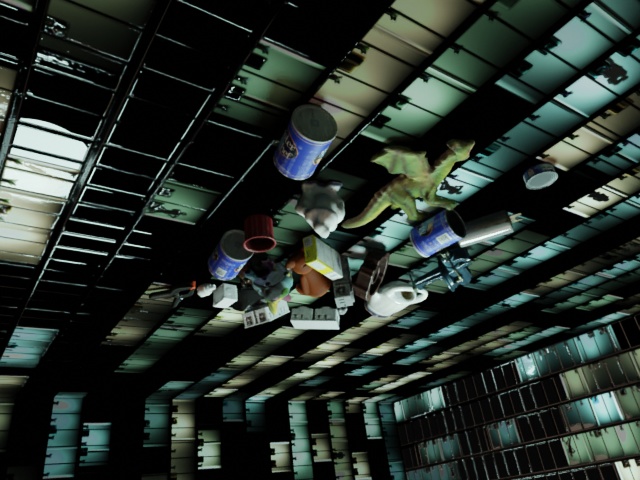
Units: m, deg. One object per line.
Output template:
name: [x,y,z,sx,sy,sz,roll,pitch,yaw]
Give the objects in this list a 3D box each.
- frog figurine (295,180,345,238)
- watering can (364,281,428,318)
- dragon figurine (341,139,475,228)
frog figurine: [0.004,-0.068,1.342,0.137,0.163,0.121,15,145,-35]
watering can: [0.247,0.216,1.974,0.347,0.106,0.220,9,148,-29]
dragon figurine: [0.206,-0.157,1.333,0.408,0.125,0.238,-19,132,15]
